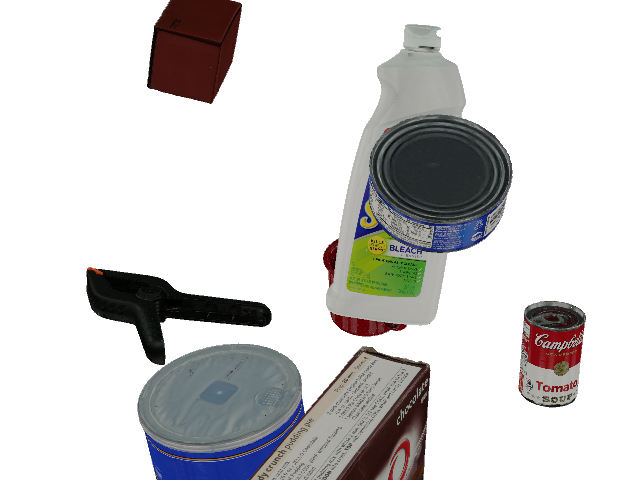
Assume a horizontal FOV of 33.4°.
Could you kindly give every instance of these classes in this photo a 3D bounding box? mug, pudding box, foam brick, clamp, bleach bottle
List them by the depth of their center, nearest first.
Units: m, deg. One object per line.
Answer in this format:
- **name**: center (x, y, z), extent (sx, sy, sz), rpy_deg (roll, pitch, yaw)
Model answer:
- **pudding box**: center (0.008, 0.112, 0.456), extent (0.039, 0.090, 0.113), rpy_deg (15, 34, 22)
- **foam brick**: center (-0.096, -0.149, 0.813), extent (0.053, 0.051, 0.078), rpy_deg (14, 35, 1)
- **bleach bottle**: center (0.066, -0.057, 0.913), extent (0.102, 0.251, 0.068), rpy_deg (7, 16, 8)
- **clamp**: center (-0.179, 0.072, 1.113), extent (0.210, 0.036, 0.164), rpy_deg (16, 20, 29)
- **mug**: center (0.058, 0.056, 1.159), extent (0.093, 0.081, 0.117), rpy_deg (-26, 42, -29)

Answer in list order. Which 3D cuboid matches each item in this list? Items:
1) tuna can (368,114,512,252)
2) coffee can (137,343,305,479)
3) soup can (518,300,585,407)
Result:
- **tuna can**: center (0.072, -0.035, 0.650), extent (0.086, 0.086, 0.034), rpy_deg (0, -38, 0)
- **coffee can**: center (-0.054, 0.153, 0.691), extent (0.103, 0.140, 0.103), rpy_deg (-6, 28, 3)
- **soup can**: center (0.261, 0.129, 1.211), extent (0.068, 0.102, 0.068), rpy_deg (0, 23, 0)
